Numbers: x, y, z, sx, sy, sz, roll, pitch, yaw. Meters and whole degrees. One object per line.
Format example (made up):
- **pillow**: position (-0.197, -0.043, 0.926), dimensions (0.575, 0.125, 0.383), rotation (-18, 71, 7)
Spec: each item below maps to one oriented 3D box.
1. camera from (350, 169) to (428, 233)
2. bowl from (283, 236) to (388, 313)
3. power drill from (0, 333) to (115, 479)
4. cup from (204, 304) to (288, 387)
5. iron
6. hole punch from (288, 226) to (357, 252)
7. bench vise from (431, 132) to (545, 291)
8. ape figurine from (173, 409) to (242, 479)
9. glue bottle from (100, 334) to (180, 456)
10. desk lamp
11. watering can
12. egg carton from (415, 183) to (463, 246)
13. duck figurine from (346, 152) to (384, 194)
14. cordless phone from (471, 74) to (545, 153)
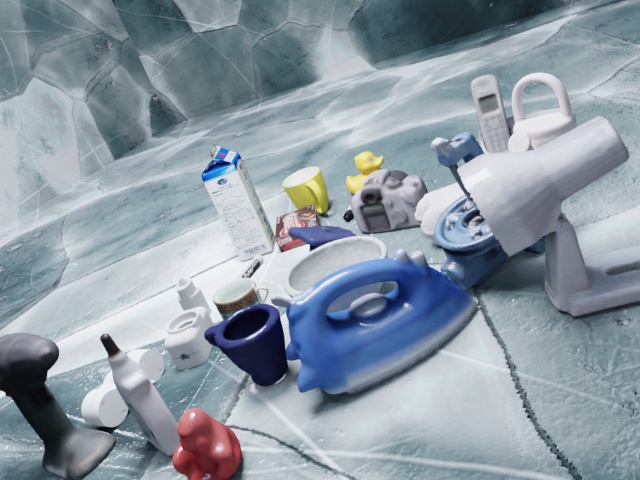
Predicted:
- **camera**: position (0.142, -0.091, 1.084), dimensions (0.142, 0.101, 0.137), rotation (-7, 27, 30)
- **bowl**: position (0.032, 0.066, 0.871), dimensions (0.167, 0.075, 0.167), rotation (-18, 23, 8)
- **power drill**: position (-0.358, 0.205, 0.738), dimensions (0.228, 0.209, 0.076), rotation (-3, 29, 37)
- **cup**: position (-0.094, 0.150, 0.773), dimensions (0.117, 0.095, 0.092), rotation (-11, 25, 24)
- **iron**: position (0.068, 0.082, 0.719), dimensions (0.258, 0.142, 0.118), rotation (-25, 23, -7)
- **hole punch**: position (0.009, 0.004, 1.007), dimensions (0.101, 0.091, 0.108), rotation (-30, 25, -19)
- **bench vise**: position (0.230, -0.064, 0.795), dimensions (0.208, 0.220, 0.121), rotation (-37, 27, -32)
- **ape figurine**: position (-0.129, 0.227, 0.637), dimensions (0.077, 0.092, 0.076), rotation (-1, 31, 40)
- **glue bottle**: position (-0.225, 0.186, 0.707), dimensions (0.037, 0.173, 0.077), rotation (-36, 27, -30)
- **desk lamp**: position (0.284, -0.025, 0.671), dimensions (0.203, 0.214, 0.118), rotation (-16, 24, 13)
- **watering can**: position (0.375, -0.181, 0.956), dimensions (0.100, 0.194, 0.173), rotation (-9, 27, 28)
- **egg carton**: position (0.236, -0.050, 0.952), dimensions (0.150, 0.069, 0.107), rotation (-21, 23, 3)
- **duck figurine**: position (0.103, -0.153, 1.273), dimensions (0.104, 0.086, 0.077), rotation (-15, 24, 16)
- **cordless phone**: position (0.368, -0.233, 1.088), dimensions (0.147, 0.185, 0.094), rotation (-17, 24, 12)
